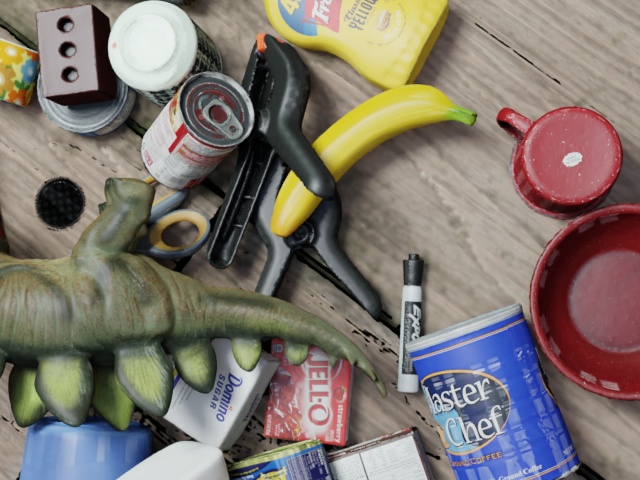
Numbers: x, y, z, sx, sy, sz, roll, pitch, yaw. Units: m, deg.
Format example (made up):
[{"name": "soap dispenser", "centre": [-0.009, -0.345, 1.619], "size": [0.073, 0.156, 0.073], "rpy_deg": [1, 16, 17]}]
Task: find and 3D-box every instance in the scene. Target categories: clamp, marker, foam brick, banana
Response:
[{"name": "clamp", "centre": [-0.006, 0.001, 0.943], "size": [0.120, 0.039, 0.171], "rpy_deg": [0, 85, -4]}, {"name": "marker", "centre": [0.080, 0.072, 0.936], "size": [0.020, 0.020, 0.121], "rpy_deg": [2, 88, 8]}, {"name": "foam brick", "centre": [-0.213, -0.162, 0.936], "size": [0.053, 0.051, 0.078], "rpy_deg": [-7, 86, 7]}, {"name": "clamp", "centre": [-0.049, -0.084, 0.921], "size": [0.165, 0.036, 0.210], "rpy_deg": [-37, 45, 39]}, {"name": "banana", "centre": [0.032, -0.078, 0.906], "size": [0.198, 0.037, 0.070], "rpy_deg": [-32, 48, 9]}]

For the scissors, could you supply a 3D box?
[{"name": "scissors", "centre": [-0.179, 0.017, 0.938], "size": [0.096, 0.016, 0.201], "rpy_deg": [37, 71, 17]}]

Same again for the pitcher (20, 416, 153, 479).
[{"name": "pitcher", "centre": [-0.216, 0.277, 0.923], "size": [0.149, 0.145, 0.243], "rpy_deg": [5, 84, -4]}]

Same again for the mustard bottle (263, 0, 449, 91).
[{"name": "mustard bottle", "centre": [0.010, -0.210, 0.940], "size": [0.192, 0.058, 0.096], "rpy_deg": [28, 92, 8]}]

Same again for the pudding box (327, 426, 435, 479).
[{"name": "pudding box", "centre": [0.059, 0.229, 0.924], "size": [0.090, 0.039, 0.113], "rpy_deg": [-19, 87, 6]}]

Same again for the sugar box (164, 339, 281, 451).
[{"name": "sugar box", "centre": [-0.131, 0.101, 0.939], "size": [0.176, 0.048, 0.093], "rpy_deg": [31, 93, 16]}]

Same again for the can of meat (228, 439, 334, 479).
[{"name": "can of meat", "centre": [-0.028, 0.220, 0.909], "size": [0.102, 0.057, 0.084], "rpy_deg": [-26, 79, 46]}]

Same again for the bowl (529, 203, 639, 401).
[{"name": "bowl", "centre": [0.256, 0.051, 0.895], "size": [0.162, 0.055, 0.162], "rpy_deg": [0, 87, 8]}]

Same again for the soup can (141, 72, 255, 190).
[{"name": "soup can", "centre": [-0.107, -0.092, 0.920], "size": [0.068, 0.102, 0.068], "rpy_deg": [11, 66, -25]}]

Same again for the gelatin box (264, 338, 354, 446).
[{"name": "gelatin box", "centre": [-0.009, 0.132, 0.941], "size": [0.073, 0.030, 0.089], "rpy_deg": [5, 89, 8]}]

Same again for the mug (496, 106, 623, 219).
[{"name": "mug", "centre": [0.198, -0.074, 0.895], "size": [0.117, 0.081, 0.093], "rpy_deg": [40, 93, 7]}]

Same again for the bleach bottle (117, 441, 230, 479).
[{"name": "bleach bottle", "centre": [-0.101, 0.302, 0.893], "size": [0.068, 0.102, 0.251], "rpy_deg": [2, 110, 39]}]

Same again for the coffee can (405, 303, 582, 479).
[{"name": "coffee can", "centre": [0.142, 0.135, 0.883], "size": [0.103, 0.102, 0.140], "rpy_deg": [-21, 85, 6]}]

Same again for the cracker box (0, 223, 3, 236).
[{"name": "cracker box", "centre": [-0.381, -0.012, 0.979], "size": [0.164, 0.072, 0.214], "rpy_deg": [-12, 87, 8]}]

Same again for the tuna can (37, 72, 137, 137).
[{"name": "tuna can", "centre": [-0.212, -0.139, 0.979], "size": [0.086, 0.033, 0.086], "rpy_deg": [0, 87, 8]}]
